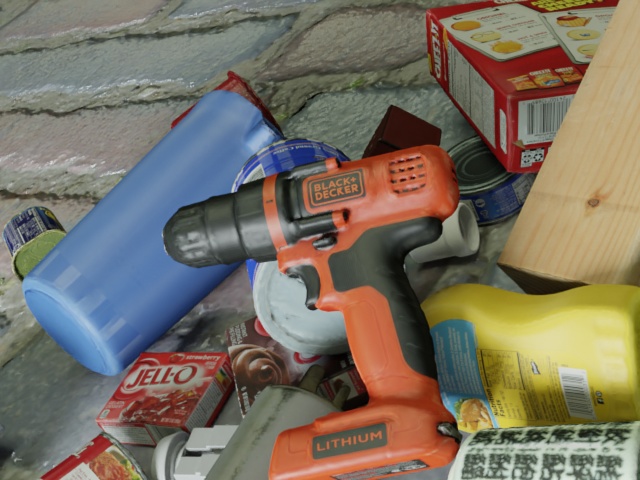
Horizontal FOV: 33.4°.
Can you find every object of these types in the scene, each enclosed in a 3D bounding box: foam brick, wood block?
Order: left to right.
[{"bbox_3d":[0.065,-0.068,0.885,0.053,0.051,0.078,-62,4,29],"label":"foam brick"},{"bbox_3d":[0.207,-0.048,0.676,0.091,0.090,0.206,14,72,47],"label":"wood block"}]

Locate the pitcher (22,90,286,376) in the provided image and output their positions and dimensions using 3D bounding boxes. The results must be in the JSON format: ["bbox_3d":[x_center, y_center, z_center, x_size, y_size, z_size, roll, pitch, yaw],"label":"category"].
[{"bbox_3d":[-0.130,-0.001,0.904,0.145,0.149,0.242,23,57,36],"label":"pitcher"}]

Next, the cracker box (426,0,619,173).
[{"bbox_3d":[0.193,-0.135,0.858,0.164,0.072,0.214,-9,30,-7],"label":"cracker box"}]

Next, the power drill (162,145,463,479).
[{"bbox_3d":[-0.001,0.045,0.614,0.185,0.057,0.187,-13,70,16],"label":"power drill"}]

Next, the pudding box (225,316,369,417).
[{"bbox_3d":[-0.016,0.087,0.764,0.090,0.039,0.113,-25,32,2],"label":"pudding box"}]

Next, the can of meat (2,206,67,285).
[{"bbox_3d":[-0.240,0.025,0.969,0.057,0.102,0.084,-34,30,-9],"label":"can of meat"}]

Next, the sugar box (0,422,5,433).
[{"bbox_3d":[-0.330,0.200,0.819,0.094,0.048,0.176,-6,44,41],"label":"sugar box"}]

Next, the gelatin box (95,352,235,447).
[{"bbox_3d":[-0.115,0.119,0.804,0.089,0.030,0.073,-3,39,34],"label":"gelatin box"}]

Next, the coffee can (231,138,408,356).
[{"bbox_3d":[-0.005,0.001,0.752,0.103,0.102,0.140,-26,30,3],"label":"coffee can"}]

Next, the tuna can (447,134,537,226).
[{"bbox_3d":[0.134,-0.051,0.855,0.086,0.033,0.086,-20,33,13],"label":"tuna can"}]

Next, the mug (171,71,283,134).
[{"bbox_3d":[-0.086,-0.098,1.053,0.081,0.093,0.117,-39,69,-8],"label":"mug"}]

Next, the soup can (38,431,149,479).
[{"bbox_3d":[-0.165,0.183,0.701,0.102,0.068,0.069,-35,31,-27],"label":"soup can"}]

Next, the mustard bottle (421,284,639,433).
[{"bbox_3d":[0.106,0.073,0.637,0.192,0.096,0.058,-1,28,38],"label":"mustard bottle"}]
